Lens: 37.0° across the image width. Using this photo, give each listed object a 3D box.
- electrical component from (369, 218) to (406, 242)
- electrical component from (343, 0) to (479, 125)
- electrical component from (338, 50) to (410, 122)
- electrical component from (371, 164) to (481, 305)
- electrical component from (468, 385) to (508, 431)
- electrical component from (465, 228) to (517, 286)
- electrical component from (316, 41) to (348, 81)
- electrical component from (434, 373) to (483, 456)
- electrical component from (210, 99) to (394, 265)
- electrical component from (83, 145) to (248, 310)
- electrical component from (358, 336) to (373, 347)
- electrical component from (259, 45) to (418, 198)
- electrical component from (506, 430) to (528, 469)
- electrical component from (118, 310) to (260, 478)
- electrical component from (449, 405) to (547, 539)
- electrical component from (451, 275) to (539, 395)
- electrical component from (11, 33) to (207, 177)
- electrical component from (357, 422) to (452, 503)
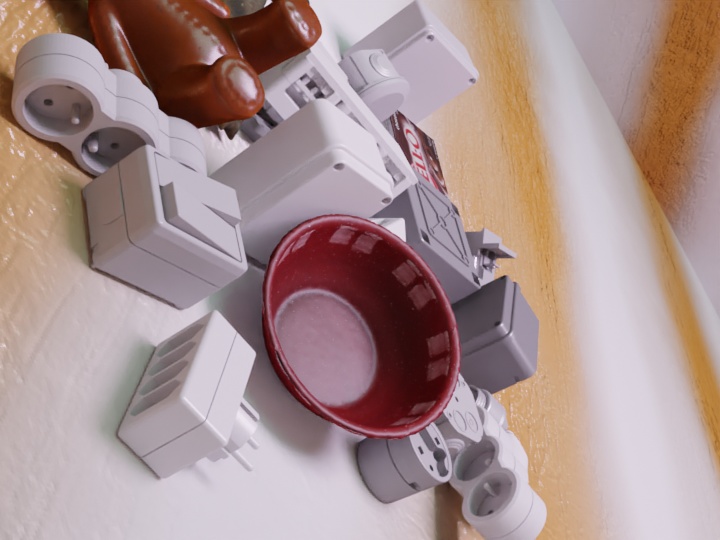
[{"bbox_3d":[0.000,0.000,0.855,0.047,0.066,0.076,-31,120,-67],"label":"electrical component"},{"bbox_3d":[0.056,-0.223,1.181,0.109,0.109,0.056,33,31,-47],"label":"electrical component"},{"bbox_3d":[0.004,-0.174,1.052,0.051,0.080,0.080,59,22,14],"label":"electrical component"},{"bbox_3d":[0.055,-0.032,1.010,0.109,0.056,0.108,36,32,-44],"label":"electrical component"},{"bbox_3d":[0.096,0.120,0.926,0.062,0.043,0.043,46,26,-27],"label":"electrical component"},{"bbox_3d":[0.110,-0.006,1.074,0.042,0.081,0.063,22,71,-55],"label":"electrical component"},{"bbox_3d":[-0.054,-0.198,1.000,0.083,0.047,0.075,50,23,-21],"label":"electrical component"},{"bbox_3d":[0.055,0.111,0.840,0.080,0.051,0.080,46,26,-30],"label":"electrical component"},{"bbox_3d":[-0.042,-0.057,0.764,0.078,0.113,0.057,31,33,-49],"label":"electrical component"},{"bbox_3d":[-0.109,-0.024,0.648,0.096,0.061,0.061,32,35,-49],"label":"electrical component"},{"bbox_3d":[0.005,0.073,0.805,0.061,0.035,0.035,56,23,-14],"label":"electrical component"},{"bbox_3d":[-0.025,-0.127,0.937,0.150,0.062,0.089,48,11,-27],"label":"electrical component"},{"bbox_3d":[0.126,0.166,0.936,0.040,0.040,0.078,54,23,-14],"label":"electrical component"},{"bbox_3d":[-0.082,0.080,0.596,0.075,0.047,0.083,50,24,-21],"label":"electrical component"},{"bbox_3d":[0.111,0.172,0.852,0.073,0.052,0.138,48,9,-26],"label":"electrical component"},{"bbox_3d":[0.119,0.062,1.001,0.057,0.078,0.113,56,23,-16],"label":"electrical component"},{"bbox_3d":[-0.151,-0.098,0.665,0.138,0.052,0.073,38,31,-42],"label":"electrical component"},{"bbox_3d":[0.031,0.134,0.766,0.055,0.047,0.055,46,26,-30],"label":"electrical component"}]
